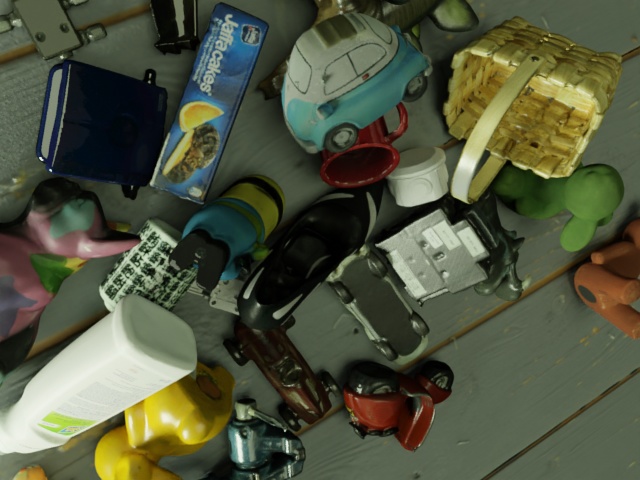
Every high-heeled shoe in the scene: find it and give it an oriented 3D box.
[{"bbox_3d":[-0.001,-0.002,0.602,0.086,0.145,0.249,37,78,5],"label":"high-heeled shoe"}]

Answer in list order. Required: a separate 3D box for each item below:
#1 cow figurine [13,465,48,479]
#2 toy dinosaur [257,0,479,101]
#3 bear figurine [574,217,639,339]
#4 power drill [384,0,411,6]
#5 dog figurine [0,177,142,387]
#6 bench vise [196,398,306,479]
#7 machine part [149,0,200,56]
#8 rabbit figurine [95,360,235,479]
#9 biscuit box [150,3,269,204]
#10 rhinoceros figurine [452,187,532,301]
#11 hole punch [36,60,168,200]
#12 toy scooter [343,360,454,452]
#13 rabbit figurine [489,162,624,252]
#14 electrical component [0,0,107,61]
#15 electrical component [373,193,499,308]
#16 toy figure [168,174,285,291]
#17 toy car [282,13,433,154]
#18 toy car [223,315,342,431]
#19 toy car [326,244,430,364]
[{"bbox_3d":[-0.312,0.334,0.615,0.098,0.068,0.167,-33,112,-6],"label":"cow figurine"},{"bbox_3d":[0.109,-0.323,0.613,0.471,0.105,0.198,-46,123,4],"label":"toy dinosaur"},{"bbox_3d":[0.514,0.041,0.858,0.196,0.132,0.120,-33,120,-6],"label":"bear figurine"},{"bbox_3d":[0.102,-0.356,0.490,0.232,0.086,0.207,-49,134,4],"label":"power drill"},{"bbox_3d":[-0.285,0.044,0.533,0.219,0.109,0.191,-18,108,-21],"label":"dog figurine"},{"bbox_3d":[-0.134,0.314,0.656,0.240,0.129,0.223,-4,102,-26],"label":"bench vise"},{"bbox_3d":[-0.150,-0.262,0.551,0.084,0.039,0.138,-6,103,-27],"label":"machine part"},{"bbox_3d":[-0.182,0.224,0.609,0.173,0.162,0.121,-38,128,9],"label":"rabbit figurine"},{"bbox_3d":[-0.117,-0.142,0.573,0.059,0.063,0.202,20,94,-12],"label":"biscuit box"},{"bbox_3d":[0.235,0.009,0.766,0.112,0.073,0.190,-36,112,-23],"label":"rhinoceros figurine"},{"bbox_3d":[-0.213,-0.112,0.535,0.116,0.092,0.142,9,96,-29],"label":"hole punch"},{"bbox_3d":[0.108,0.242,0.765,0.184,0.075,0.135,5,102,-29],"label":"toy scooter"},{"bbox_3d":[0.330,-0.059,0.728,0.121,0.170,0.159,-40,114,-9],"label":"rabbit figurine"},{"bbox_3d":[-0.264,-0.208,0.524,0.094,0.021,0.063,-27,112,-15],"label":"electrical component"},{"bbox_3d":[0.156,0.011,0.689,0.134,0.058,0.114,-29,103,30],"label":"electrical component"},{"bbox_3d":[-0.087,-0.013,0.564,0.089,0.180,0.082,-29,100,17],"label":"toy figure"},{"bbox_3d":[0.026,-0.169,0.540,0.162,0.109,0.102,-29,145,7],"label":"toy car"},{"bbox_3d":[-0.041,0.169,0.691,0.089,0.053,0.202,-37,116,-14],"label":"toy car"},{"bbox_3d":[0.079,0.088,0.724,0.073,0.056,0.201,-38,113,-4],"label":"toy car"}]
